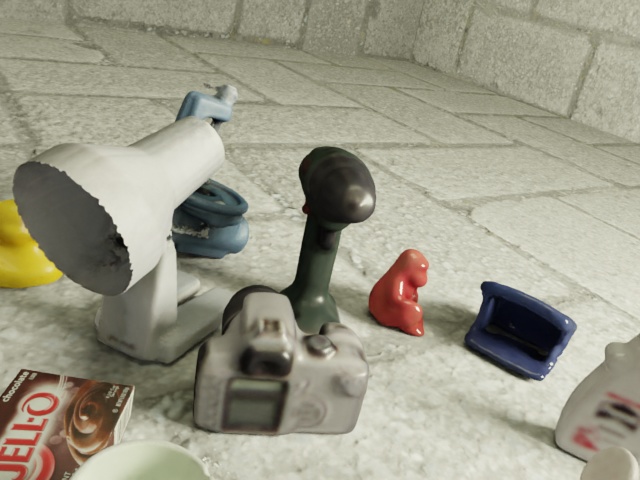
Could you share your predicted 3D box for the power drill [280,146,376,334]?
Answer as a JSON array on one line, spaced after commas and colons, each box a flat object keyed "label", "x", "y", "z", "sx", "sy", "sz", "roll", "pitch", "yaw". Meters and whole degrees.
[{"label": "power drill", "x": 0.005, "y": 0.002, "z": 0.594, "sx": 0.076, "sy": 0.208, "sz": 0.229, "roll": 7, "pitch": 26, "yaw": -10}]

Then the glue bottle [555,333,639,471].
[{"label": "glue bottle", "x": 0.271, "y": 0.124, "z": 0.498, "sx": 0.078, "sy": 0.173, "sz": 0.037, "roll": 19, "pitch": 26, "yaw": 14}]

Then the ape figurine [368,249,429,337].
[{"label": "ape figurine", "x": 0.099, "y": 0.054, "z": 0.664, "sx": 0.076, "sy": 0.092, "sz": 0.078, "roll": 21, "pitch": 27, "yaw": 19}]

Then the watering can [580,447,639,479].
[{"label": "watering can", "x": 0.250, "y": 0.181, "z": 0.346, "sx": 0.173, "sy": 0.194, "sz": 0.100, "roll": 6, "pitch": 26, "yaw": -11}]

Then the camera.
[{"label": "camera", "x": -0.036, "y": 0.092, "z": 0.514, "sx": 0.143, "sy": 0.101, "sz": 0.136, "roll": 6, "pitch": 26, "yaw": -12}]

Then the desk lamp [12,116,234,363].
[{"label": "desk lamp", "x": -0.158, "y": 0.001, "z": 0.519, "sx": 0.117, "sy": 0.213, "sz": 0.204, "roll": 21, "pitch": 27, "yaw": 19}]

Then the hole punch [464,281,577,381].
[{"label": "hole punch", "x": 0.232, "y": 0.088, "z": 0.653, "sx": 0.108, "sy": 0.091, "sz": 0.101, "roll": 27, "pitch": 29, "yaw": 29}]

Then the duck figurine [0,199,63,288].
[{"label": "duck figurine", "x": -0.325, "y": -0.003, "z": 0.603, "sx": 0.105, "sy": 0.086, "sz": 0.077, "roll": 6, "pitch": 26, "yaw": -12}]

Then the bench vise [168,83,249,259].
[{"label": "bench vise", "x": -0.162, "y": -0.066, "z": 0.650, "sx": 0.121, "sy": 0.220, "sz": 0.208, "roll": 27, "pitch": 29, "yaw": 29}]
